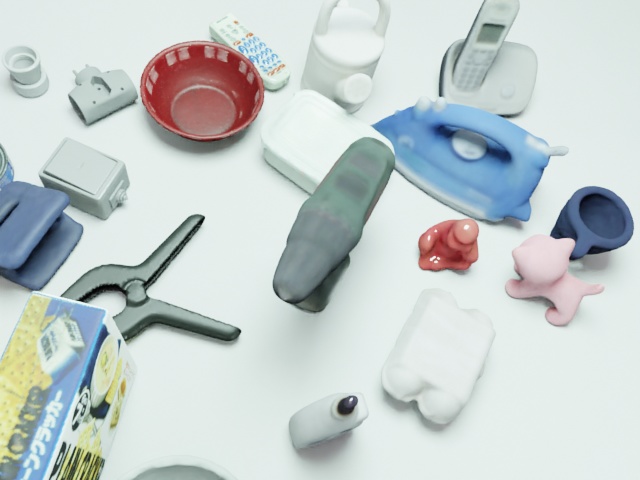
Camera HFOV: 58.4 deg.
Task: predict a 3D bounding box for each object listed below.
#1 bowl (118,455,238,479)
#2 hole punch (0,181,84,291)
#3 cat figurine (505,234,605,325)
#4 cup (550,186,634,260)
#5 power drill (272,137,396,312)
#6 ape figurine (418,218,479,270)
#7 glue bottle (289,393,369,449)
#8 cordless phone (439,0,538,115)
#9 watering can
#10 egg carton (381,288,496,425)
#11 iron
[{"bbox_3d":[-0.139,0.296,0.546,0.167,0.074,0.167,4,65,-9],"label":"bowl"},{"bbox_3d":[-0.338,-0.011,0.637,0.101,0.091,0.109,25,63,1],"label":"hole punch"},{"bbox_3d":[0.295,0.041,0.726,0.127,0.117,0.067,31,64,4],"label":"cat figurine"},{"bbox_3d":[0.349,-0.004,0.770,0.091,0.095,0.118,38,64,7],"label":"cup"},{"bbox_3d":[0.006,0.002,0.635,0.075,0.208,0.230,28,63,3],"label":"power drill"},{"bbox_3d":[0.173,0.001,0.734,0.077,0.092,0.076,37,64,7],"label":"ape figurine"},{"bbox_3d":[0.015,0.176,0.577,0.078,0.173,0.037,-13,69,-16],"label":"glue bottle"},{"bbox_3d":[0.260,-0.267,0.823,0.148,0.185,0.094,-1,66,-12],"label":"cordless phone"},{"bbox_3d":[0.040,-0.258,0.769,0.101,0.194,0.172,-22,72,-20],"label":"watering can"},{"bbox_3d":[0.141,0.135,0.679,0.107,0.069,0.150,30,64,3],"label":"egg carton"},{"bbox_3d":[0.193,-0.131,0.771,0.258,0.141,0.119,25,63,1],"label":"iron"}]
